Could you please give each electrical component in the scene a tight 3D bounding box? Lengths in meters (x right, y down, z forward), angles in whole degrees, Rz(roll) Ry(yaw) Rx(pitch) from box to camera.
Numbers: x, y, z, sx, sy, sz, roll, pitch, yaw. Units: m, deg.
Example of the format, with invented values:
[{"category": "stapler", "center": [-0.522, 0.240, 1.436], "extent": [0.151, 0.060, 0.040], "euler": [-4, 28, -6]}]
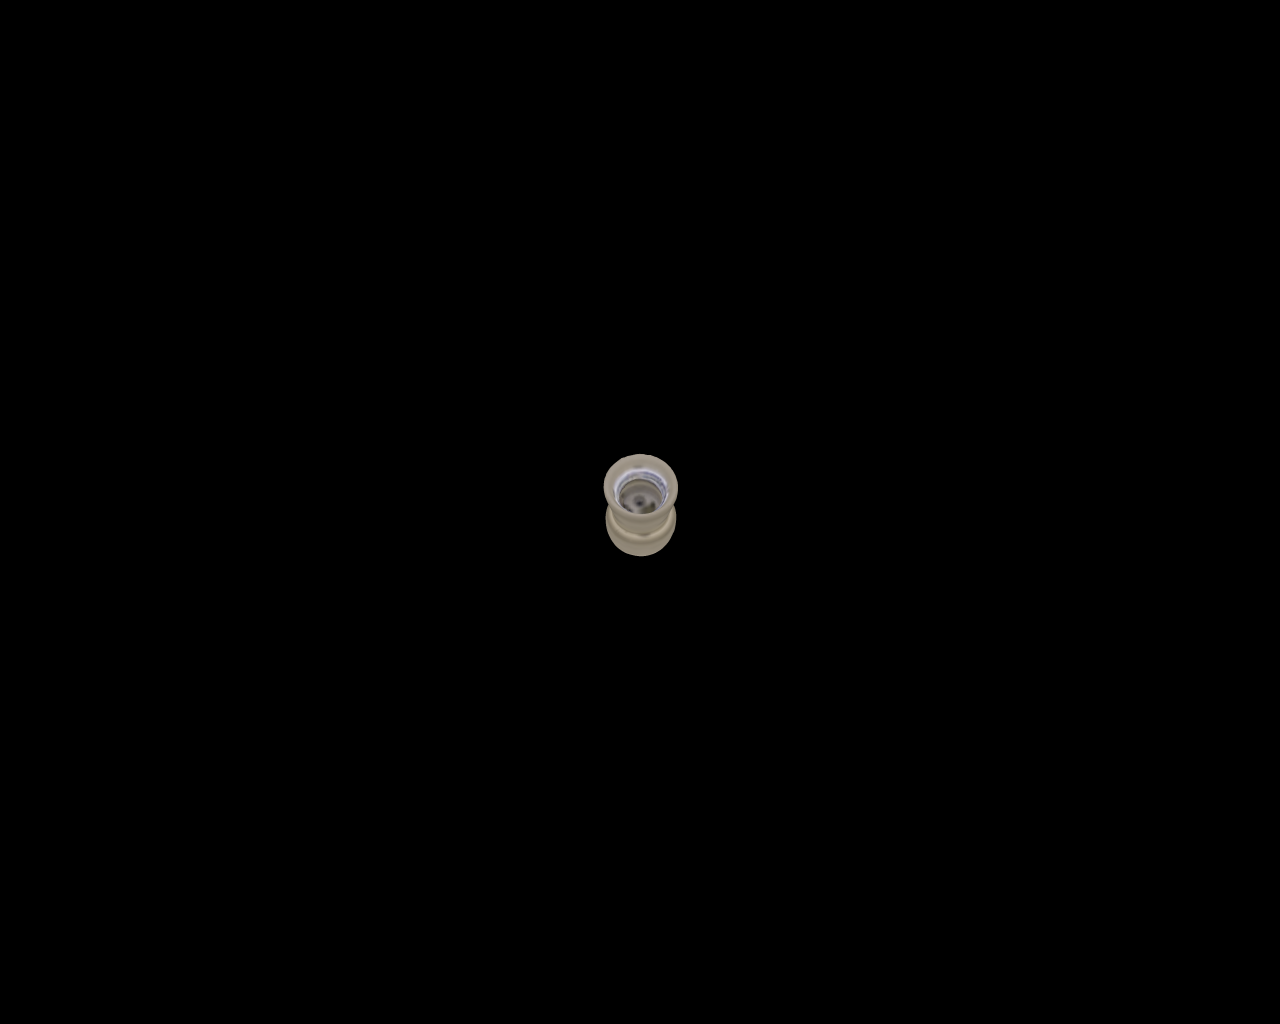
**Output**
[{"category": "electrical component", "center": [0.001, -0.003, 0.650], "extent": [0.045, 0.045, 0.055], "euler": [0, -30, 0]}]
